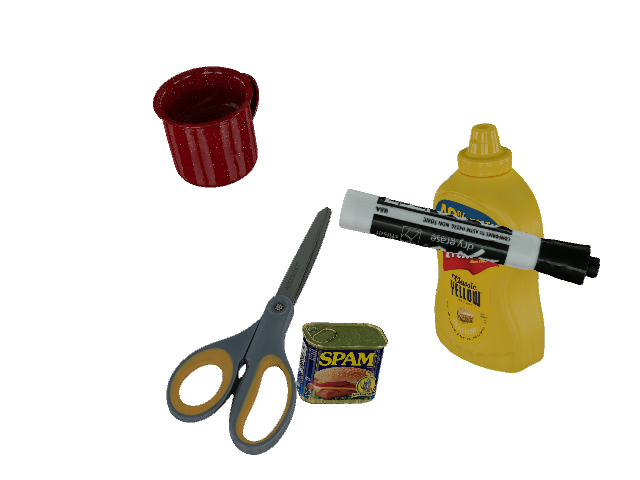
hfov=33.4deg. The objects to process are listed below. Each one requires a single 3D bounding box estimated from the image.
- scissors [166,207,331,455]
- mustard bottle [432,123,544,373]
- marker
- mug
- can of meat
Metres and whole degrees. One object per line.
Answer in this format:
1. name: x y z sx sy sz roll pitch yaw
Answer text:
1. scissors: -0.048 0.055 0.741 0.096 0.201 0.016 1 -38 7
2. mustard bottle: 0.130 0.003 0.833 0.058 0.192 0.096 -20 27 -32
3. marker: 0.069 -0.001 0.497 0.121 0.020 0.020 14 2 7
4. mug: -0.097 -0.112 1.013 0.093 0.081 0.117 20 51 26
5. can of meat: 0.024 0.150 1.297 0.102 0.084 0.057 2 24 -15
